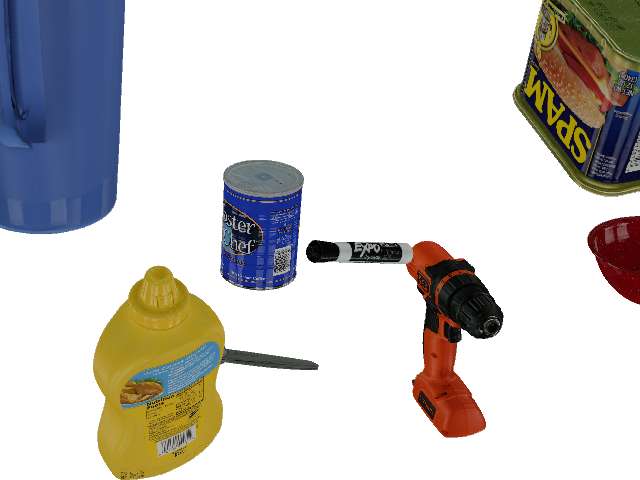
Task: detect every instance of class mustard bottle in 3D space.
[{"bbox_3d":[-0.115,0.090,0.766,0.096,0.192,0.058,-21,51,-26],"label":"mustard bottle"}]

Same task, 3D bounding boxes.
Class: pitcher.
[{"bbox_3d":[-0.205,-0.127,0.764,0.148,0.243,0.145,-21,36,-40],"label":"pitcher"}]

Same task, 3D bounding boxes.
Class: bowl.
[{"bbox_3d":[0.370,0.030,1.160,0.162,0.055,0.162,0,26,0],"label":"bowl"}]

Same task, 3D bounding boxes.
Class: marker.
[{"bbox_3d":[0.033,0.010,0.912,0.120,0.020,0.020,2,-1,-44],"label":"marker"}]

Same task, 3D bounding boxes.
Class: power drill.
[{"bbox_3d":[0.143,0.112,1.137,0.057,0.188,0.184,-7,24,-13],"label":"power drill"}]

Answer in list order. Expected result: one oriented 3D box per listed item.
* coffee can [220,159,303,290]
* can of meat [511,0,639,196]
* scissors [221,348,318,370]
[{"bbox_3d":[-0.077,-0.021,1.386,0.103,0.140,0.103,4,27,-2],"label":"coffee can"},{"bbox_3d":[0.151,-0.089,0.566,0.057,0.084,0.102,-12,48,-16],"label":"can of meat"},{"bbox_3d":[-0.108,0.096,1.008,0.201,0.016,0.096,-1,32,-10],"label":"scissors"}]
